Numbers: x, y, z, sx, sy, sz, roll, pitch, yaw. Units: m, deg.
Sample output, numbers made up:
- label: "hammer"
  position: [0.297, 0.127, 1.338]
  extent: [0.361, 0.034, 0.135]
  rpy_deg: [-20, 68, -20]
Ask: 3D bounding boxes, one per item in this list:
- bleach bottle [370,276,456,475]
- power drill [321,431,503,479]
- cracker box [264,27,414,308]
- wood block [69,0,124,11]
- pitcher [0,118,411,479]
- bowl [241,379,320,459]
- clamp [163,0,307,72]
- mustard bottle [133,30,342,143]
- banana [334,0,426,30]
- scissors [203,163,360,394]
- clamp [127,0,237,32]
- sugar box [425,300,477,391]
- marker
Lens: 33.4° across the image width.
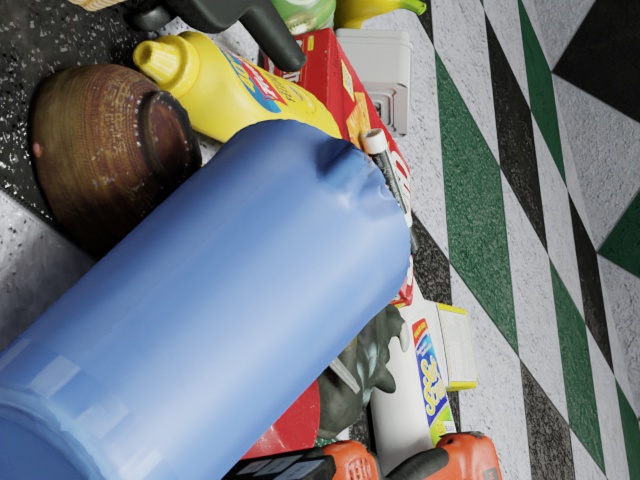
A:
- label: "bleach bottle"
  position: [0.079, 0.127, 1.012]
  extent: [0.102, 0.068, 0.251]
  rpy_deg: [13, 63, -61]
- label: "power drill"
  position: [0.079, 0.240, 0.865]
  extent: [0.187, 0.058, 0.184]
  rpy_deg: [-7, 85, -45]
- label: "cracker box"
  position: [0.019, -0.054, 0.946]
  extent: [0.213, 0.072, 0.164]
  rpy_deg: [52, 33, -50]
- label: "wood block"
  position: [-0.135, -0.257, 0.635]
  extent: [0.090, 0.091, 0.206]
  rpy_deg: [15, 64, -67]
- label: "pitcher"
  position: [-0.067, 0.053, 0.547]
  extent: [0.242, 0.145, 0.149]
  rpy_deg: [-45, 135, -45]
- label: "bowl"
  position: [-0.043, 0.104, 0.720]
  extent: [0.162, 0.055, 0.162]
  rpy_deg: [-13, 90, -69]
- label: "clamp"
  position: [-0.061, -0.187, 0.761]
  extent: [0.209, 0.036, 0.164]
  rpy_deg: [-39, 126, -59]
- label: "mustard bottle"
  position: [-0.063, -0.100, 0.748]
  extent: [0.096, 0.058, 0.191]
  rpy_deg: [52, 18, 28]
- label: "banana"
  position: [0.036, -0.208, 1.030]
  extent: [0.069, 0.037, 0.198]
  rpy_deg: [46, -15, -7]
- label: "scissors"
  position: [-0.040, 0.015, 0.733]
  extent: [0.201, 0.016, 0.096]
  rpy_deg: [45, 19, -16]
- label: "clamp"
  position: [-0.095, -0.189, 0.778]
  extent: [0.171, 0.039, 0.120]
  rpy_deg: [23, 69, -62]
- label: "sugar box"
  position: [0.121, 0.116, 1.150]
  extent: [0.176, 0.048, 0.093]
  rpy_deg: [16, 63, -63]
- label: "marker"
  position: [0.063, -0.039, 0.921]
  extent: [0.020, 0.020, 0.121]
  rpy_deg: [-68, 142, -56]
